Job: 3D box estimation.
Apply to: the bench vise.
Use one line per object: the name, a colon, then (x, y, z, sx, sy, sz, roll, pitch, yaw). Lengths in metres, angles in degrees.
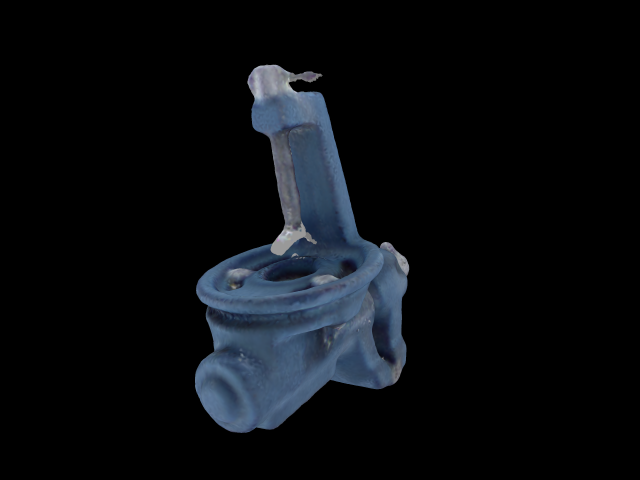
bench vise: (-0.008, 0.001, 0.404, 0.121, 0.220, 0.208, 1, 2, 18)
